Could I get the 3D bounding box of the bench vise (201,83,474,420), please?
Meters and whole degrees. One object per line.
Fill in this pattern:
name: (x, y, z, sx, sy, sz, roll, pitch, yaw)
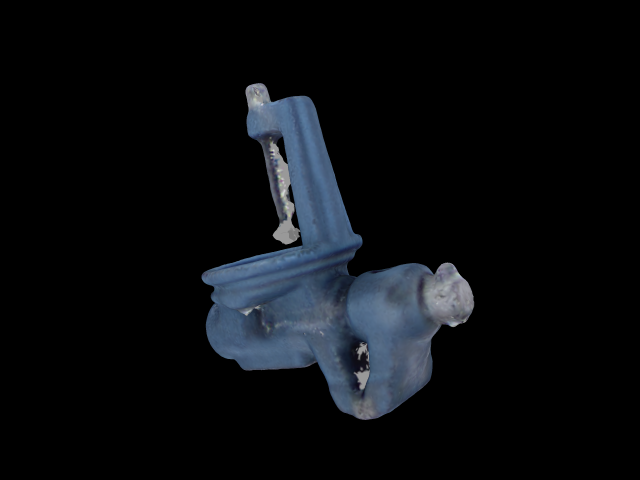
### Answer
bench vise: (0.008, -0.001, 0.411, 0.207, 0.220, 0.122, 3, 12, 17)
